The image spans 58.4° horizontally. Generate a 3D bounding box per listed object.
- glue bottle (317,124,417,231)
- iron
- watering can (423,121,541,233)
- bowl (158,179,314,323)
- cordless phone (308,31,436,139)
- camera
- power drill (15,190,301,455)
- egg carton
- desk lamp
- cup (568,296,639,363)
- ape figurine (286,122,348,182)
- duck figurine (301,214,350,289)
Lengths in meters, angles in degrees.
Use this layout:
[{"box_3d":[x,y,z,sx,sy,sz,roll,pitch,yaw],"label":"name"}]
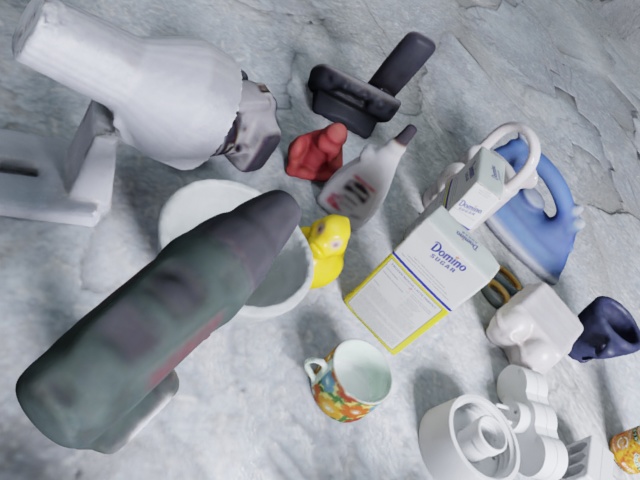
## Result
[{"box_3d":[0.068,-0.087,0.735,0.078,0.173,0.037,35,41,-6],"label":"glue bottle"},{"box_3d":[0.361,-0.064,0.962,0.119,0.141,0.258,-18,67,-45],"label":"iron"},{"box_3d":[0.259,-0.099,0.875,0.173,0.193,0.101,-21,69,-46],"label":"watering can"},{"box_3d":[-0.095,0.022,0.593,0.168,0.074,0.167,21,45,-22],"label":"bowl"},{"box_3d":[0.078,-0.263,0.886,0.148,0.184,0.094,18,46,-24],"label":"cordless phone"},{"box_3d":[-0.131,-0.158,0.701,0.137,0.100,0.143,-22,70,-46],"label":"camera"},{"box_3d":[-0.121,0.071,0.430,0.075,0.208,0.230,42,41,2],"label":"power drill"},{"box_3d":[0.305,0.125,0.811,0.151,0.069,0.107,-25,72,-46],"label":"egg carton"},{"box_3d":[-0.201,-0.109,0.521,0.204,0.213,0.118,6,52,-33],"label":"desk lamp"},{"box_3d":[0.406,0.150,0.846,0.091,0.094,0.118,44,41,3],"label":"cup"},{"box_3d":[0.004,-0.124,0.780,0.078,0.092,0.076,42,41,1],"label":"ape figurine"},{"box_3d":[0.006,0.002,0.678,0.077,0.086,0.105,45,41,4],"label":"duck figurine"}]
